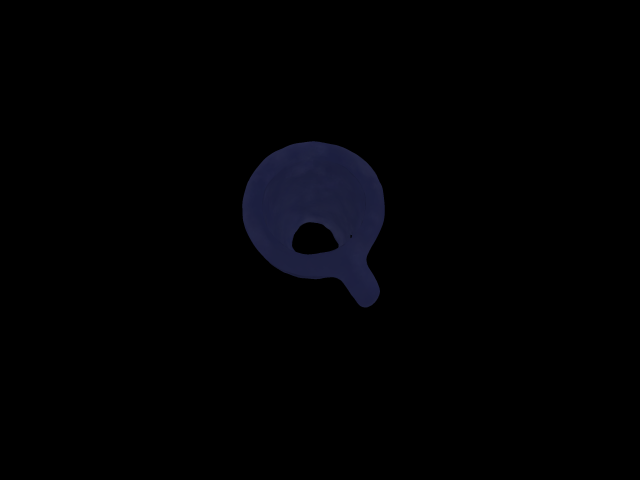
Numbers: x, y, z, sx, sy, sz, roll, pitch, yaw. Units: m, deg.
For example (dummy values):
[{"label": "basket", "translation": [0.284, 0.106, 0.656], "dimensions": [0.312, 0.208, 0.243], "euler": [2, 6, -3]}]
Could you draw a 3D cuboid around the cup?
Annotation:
[{"label": "cup", "translation": [0.004, 0.001, 0.400], "dimensions": [0.092, 0.095, 0.117], "euler": [-30, 74, -9]}]
